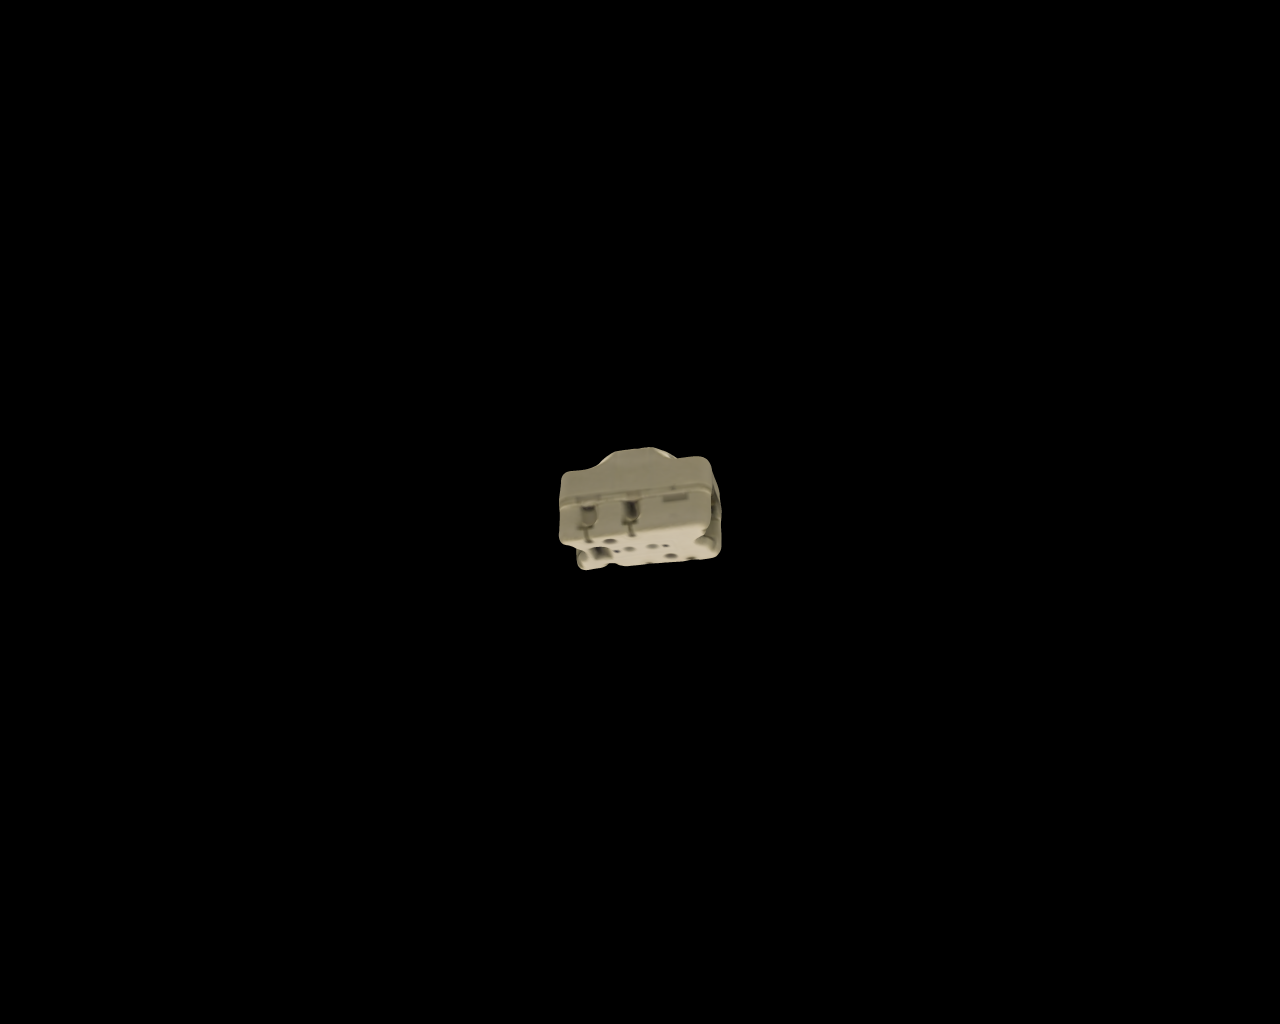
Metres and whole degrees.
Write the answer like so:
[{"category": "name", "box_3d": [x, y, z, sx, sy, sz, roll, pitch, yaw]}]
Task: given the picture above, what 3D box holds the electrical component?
[{"category": "electrical component", "box_3d": [0.001, -0.003, 0.650, 0.089, 0.056, 0.050, -6, -28, 12]}]
